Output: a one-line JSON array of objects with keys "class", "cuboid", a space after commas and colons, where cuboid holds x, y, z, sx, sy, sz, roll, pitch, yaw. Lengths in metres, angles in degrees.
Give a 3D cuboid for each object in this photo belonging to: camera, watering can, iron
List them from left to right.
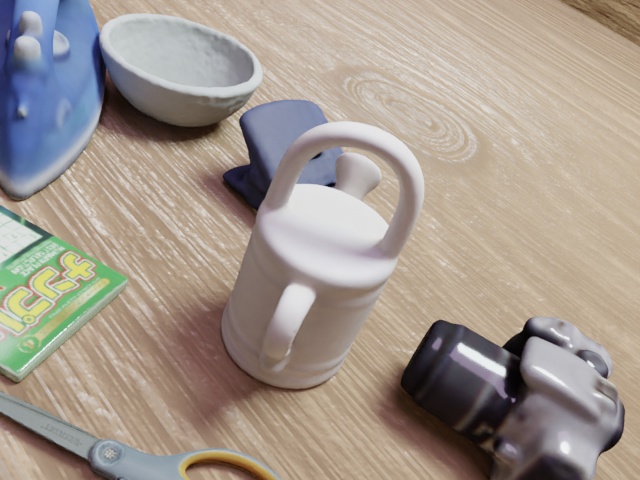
[{"class": "iron", "cuboid": [-0.248, -0.169, 0.506, 0.119, 0.141, 0.258, 4, 42, -23]}, {"class": "watering can", "cuboid": [0.002, 0.001, 0.394, 0.101, 0.194, 0.172, 11, 40, -16]}, {"class": "camera", "cuboid": [0.140, 0.103, 0.424, 0.136, 0.101, 0.143, 31, 38, 9]}]

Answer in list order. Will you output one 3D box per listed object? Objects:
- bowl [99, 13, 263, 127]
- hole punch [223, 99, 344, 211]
[{"class": "bowl", "cuboid": [-0.150, -0.171, 0.613, 0.168, 0.074, 0.167, 15, 39, -12]}, {"class": "hole punch", "cuboid": [-0.022, -0.074, 0.554, 0.109, 0.091, 0.101, -22, 57, -43]}]
